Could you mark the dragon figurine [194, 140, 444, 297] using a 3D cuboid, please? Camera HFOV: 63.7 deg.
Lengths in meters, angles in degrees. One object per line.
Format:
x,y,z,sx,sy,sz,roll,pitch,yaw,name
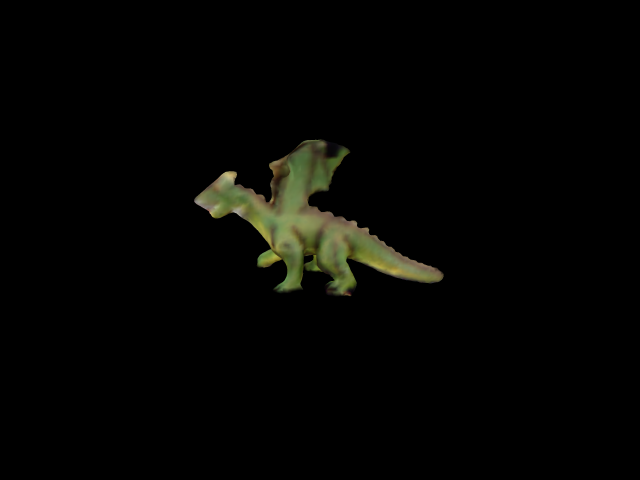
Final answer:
0.003,-0.043,0.850,0.410,0.239,0.124,0,16,0,dragon figurine
